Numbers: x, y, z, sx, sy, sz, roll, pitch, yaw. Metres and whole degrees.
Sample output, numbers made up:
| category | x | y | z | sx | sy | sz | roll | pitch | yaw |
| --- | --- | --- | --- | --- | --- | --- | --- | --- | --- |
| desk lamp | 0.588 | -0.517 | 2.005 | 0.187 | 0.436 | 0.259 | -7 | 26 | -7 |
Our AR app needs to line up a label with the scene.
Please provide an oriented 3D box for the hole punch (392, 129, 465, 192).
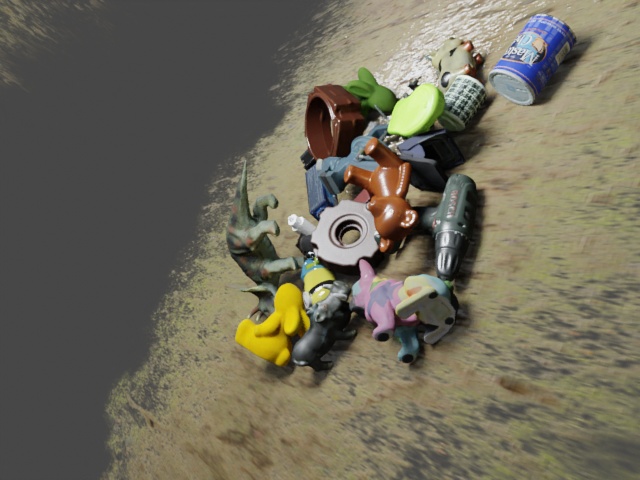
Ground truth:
| category | x | y | z | sx | sy | sz | roll | pitch | yaw |
| --- | --- | --- | --- | --- | --- | --- | --- | --- | --- |
| hole punch | 0.227 | -0.166 | 1.115 | 0.116 | 0.142 | 0.092 | 13 | 72 | 44 |

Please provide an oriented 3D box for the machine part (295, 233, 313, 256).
| category | x | y | z | sx | sy | sz | roll | pitch | yaw |
| --- | --- | --- | --- | --- | --- | --- | --- | --- | --- |
| machine part | -0.003 | -0.004 | 1.363 | 0.139 | 0.039 | 0.084 | -20 | 52 | 42 |

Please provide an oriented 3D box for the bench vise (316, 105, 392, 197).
| category | x | y | z | sx | sy | sz | roll | pitch | yaw |
| --- | --- | --- | --- | --- | --- | --- | --- | --- | --- |
| bench vise | 0.107 | -0.210 | 1.326 | 0.224 | 0.128 | 0.240 | -1 | 46 | 51 |

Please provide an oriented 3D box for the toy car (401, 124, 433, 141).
| category | x | y | z | sx | sy | sz | roll | pitch | yaw |
| --- | --- | --- | --- | --- | --- | --- | --- | --- | --- |
| toy car | 0.229 | -0.233 | 1.248 | 0.073 | 0.056 | 0.202 | -36 | 34 | 29 |

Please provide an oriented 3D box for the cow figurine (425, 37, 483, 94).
| category | x | y | z | sx | sy | sz | roll | pitch | yaw |
| --- | --- | --- | --- | --- | --- | --- | --- | --- | --- |
| cow figurine | 0.319 | -0.415 | 1.289 | 0.127 | 0.085 | 0.195 | -21 | 43 | 35 |

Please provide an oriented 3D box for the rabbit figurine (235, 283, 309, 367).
| category | x | y | z | sx | sy | sz | roll | pitch | yaw |
| --- | --- | --- | --- | --- | --- | --- | --- | --- | --- |
| rabbit figurine | -0.087 | 0.182 | 1.195 | 0.163 | 0.121 | 0.173 | 17 | 79 | 50 |

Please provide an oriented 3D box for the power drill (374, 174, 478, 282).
| category | x | y | z | sx | sy | sz | roll | pitch | yaw |
| --- | --- | --- | --- | --- | --- | --- | --- | --- | --- |
| power drill | 0.203 | -0.019 | 1.041 | 0.207 | 0.086 | 0.232 | -12 | 48 | 55 |

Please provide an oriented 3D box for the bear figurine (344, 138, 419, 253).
| category | x | y | z | sx | sy | sz | roll | pitch | yaw |
| --- | --- | --- | --- | --- | --- | --- | --- | --- | --- |
| bear figurine | 0.119 | -0.083 | 1.037 | 0.120 | 0.132 | 0.196 | -49 | 21 | 41 |

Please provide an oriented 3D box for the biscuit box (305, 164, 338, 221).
| category | x | y | z | sx | sy | sz | roll | pitch | yaw |
| --- | --- | --- | --- | --- | --- | --- | --- | --- | --- |
| biscuit box | 0.004 | -0.129 | 1.459 | 0.063 | 0.059 | 0.203 | -38 | 33 | 24 |

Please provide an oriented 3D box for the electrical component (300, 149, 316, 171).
| category | x | y | z | sx | sy | sz | roll | pitch | yaw |
| --- | --- | --- | --- | --- | --- | --- | --- | --- | --- |
| electrical component | -0.018 | -0.234 | 1.585 | 0.048 | 0.074 | 0.119 | -44 | 35 | 17 |

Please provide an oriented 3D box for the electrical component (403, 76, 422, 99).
| category | x | y | z | sx | sy | sz | roll | pitch | yaw |
| --- | --- | --- | --- | --- | --- | --- | --- | --- | --- |
| electrical component | 0.237 | -0.354 | 1.329 | 0.078 | 0.045 | 0.102 | -33 | 41 | 32 |

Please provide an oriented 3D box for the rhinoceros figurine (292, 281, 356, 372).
| category | x | y | z | sx | sy | sz | roll | pitch | yaw |
| --- | --- | --- | --- | --- | --- | --- | --- | --- | --- |
| rhinoceros figurine | 0.009 | 0.172 | 1.088 | 0.190 | 0.112 | 0.073 | -60 | 27 | 5 |

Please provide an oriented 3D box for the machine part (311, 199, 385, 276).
| category | x | y | z | sx | sy | sz | roll | pitch | yaw |
| --- | --- | --- | --- | --- | --- | --- | --- | --- | --- |
| machine part | 0.067 | -0.008 | 1.173 | 0.179 | 0.056 | 0.179 | -9 | 60 | 15 |

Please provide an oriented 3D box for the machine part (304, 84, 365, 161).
| category | x | y | z | sx | sy | sz | roll | pitch | yaw |
| --- | --- | --- | --- | --- | --- | --- | --- | --- | --- |
| machine part | 0.032 | -0.302 | 1.449 | 0.201 | 0.087 | 0.201 | -127 | 33 | -45 |

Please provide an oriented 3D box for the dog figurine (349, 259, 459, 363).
| category | x | y | z | sx | sy | sz | roll | pitch | yaw |
| --- | --- | --- | --- | --- | --- | --- | --- | --- | --- |
| dog figurine | 0.140 | 0.099 | 0.984 | 0.191 | 0.108 | 0.219 | -45 | 28 | 16 |

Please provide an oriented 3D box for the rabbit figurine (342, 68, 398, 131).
| category | x | y | z | sx | sy | sz | roll | pitch | yaw |
| --- | --- | --- | --- | --- | --- | --- | --- | --- | --- |
| rabbit figurine | 0.134 | -0.395 | 1.486 | 0.170 | 0.158 | 0.121 | 3 | 50 | 39 |

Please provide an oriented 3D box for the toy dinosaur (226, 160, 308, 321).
| category | x | y | z | sx | sy | sz | roll | pitch | yaw |
| --- | --- | --- | --- | --- | --- | --- | --- | --- | --- |
| toy dinosaur | -0.158 | 0.021 | 1.303 | 0.192 | 0.404 | 0.131 | -22 | 12 | 15 |

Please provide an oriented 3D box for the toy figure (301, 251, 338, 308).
| category | x | y | z | sx | sy | sz | roll | pitch | yaw |
| --- | --- | --- | --- | --- | --- | --- | --- | --- | --- |
| toy figure | 0.003 | 0.092 | 1.211 | 0.089 | 0.082 | 0.180 | -40 | 30 | 27 |
